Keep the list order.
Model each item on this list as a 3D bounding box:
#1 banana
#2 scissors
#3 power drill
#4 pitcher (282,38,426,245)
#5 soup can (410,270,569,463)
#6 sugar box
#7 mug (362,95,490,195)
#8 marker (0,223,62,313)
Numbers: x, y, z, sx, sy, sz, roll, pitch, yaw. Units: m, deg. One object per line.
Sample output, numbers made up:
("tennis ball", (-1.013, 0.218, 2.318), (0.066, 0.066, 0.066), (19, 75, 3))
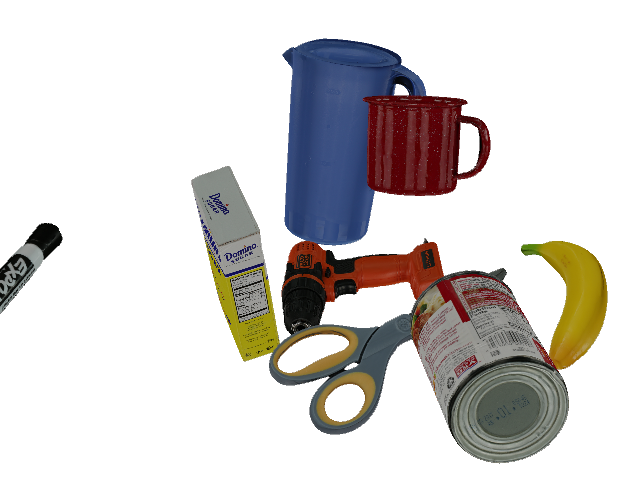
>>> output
("banana", (0.238, 0.052, 1.008), (0.070, 0.037, 0.197), (-28, 25, 17))
("scissors", (0.062, 0.085, 0.807), (0.201, 0.096, 0.016), (-14, -29, -8))
("power drill", (0.048, 0.053, 1.238), (0.187, 0.057, 0.184), (-1, 28, 2))
("pitcher", (0.029, -0.119, 1.322), (0.144, 0.243, 0.149), (-3, 25, -22))
("soup can", (0.094, 0.069, 0.609), (0.068, 0.068, 0.102), (0, 25, -8))
("sugar box", (-0.079, 0.025, 1.006), (0.048, 0.093, 0.176), (-20, -41, -8))
("mug", (0.094, -0.084, 0.948), (0.117, 0.081, 0.093), (6, 13, 23))
("marker", (-0.193, 0.026, 0.659), (0.020, 0.020, 0.121), (0, 33, 19))
